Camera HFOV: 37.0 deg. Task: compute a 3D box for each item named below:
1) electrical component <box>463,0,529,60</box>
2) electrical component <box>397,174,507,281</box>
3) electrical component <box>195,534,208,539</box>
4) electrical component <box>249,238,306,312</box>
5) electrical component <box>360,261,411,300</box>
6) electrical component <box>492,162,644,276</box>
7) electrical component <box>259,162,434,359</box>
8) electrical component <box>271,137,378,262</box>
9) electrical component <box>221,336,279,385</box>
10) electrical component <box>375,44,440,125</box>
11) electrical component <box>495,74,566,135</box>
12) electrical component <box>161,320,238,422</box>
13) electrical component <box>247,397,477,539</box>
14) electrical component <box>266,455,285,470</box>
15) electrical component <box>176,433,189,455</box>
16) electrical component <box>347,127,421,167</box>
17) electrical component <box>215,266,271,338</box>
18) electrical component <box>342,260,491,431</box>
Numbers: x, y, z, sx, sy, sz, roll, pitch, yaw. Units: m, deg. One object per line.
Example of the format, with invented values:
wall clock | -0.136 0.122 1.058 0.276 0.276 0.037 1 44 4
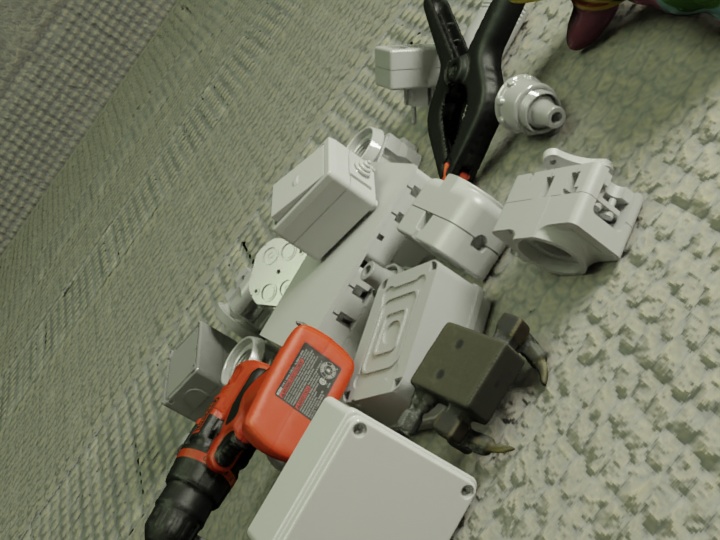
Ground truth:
electrical component | 0.125 -0.225 1.011 0.081 0.043 0.043 -59 24 -6
electrical component | 0.078 -0.037 0.855 0.059 0.054 0.095 -57 24 0
electrical component | -0.127 0.255 0.879 0.061 0.061 0.096 -63 18 -16
electrical component | -0.064 0.009 1.039 0.080 0.051 0.080 -14 64 31
electrical component | 0.029 0.016 0.872 0.043 0.062 0.043 -42 28 29
electrical component | 0.140 -0.033 0.740 0.089 0.050 0.055 -5 56 60
electrical component | 0.000 0.000 0.947 0.186 0.060 0.105 -60 24 -7
electrical component | -0.030 -0.068 0.933 0.096 0.061 0.061 -44 27 27
electrical component | -0.092 0.097 1.002 0.078 0.057 0.058 -50 25 15
electrical component | 0.061 -0.180 1.049 0.047 0.083 0.075 -140 46 -66
electrical component | 0.141 -0.129 0.865 0.048 0.048 0.062 -55 31 4
electrical component | -0.161 0.104 1.117 0.062 0.061 0.096 -45 27 24
electrical component | 0.002 0.155 0.697 0.108 0.109 0.056 -59 22 -6
electrical component | -0.050 0.143 0.892 0.046 0.040 0.040 -25 39 41
electrical component | -0.151 0.186 1.018 0.066 0.048 0.055 -40 37 32
electrical component | 0.018 -0.102 1.042 0.058 0.057 0.078 -22 41 51
electrical component | -0.113 0.037 1.115 0.057 0.058 0.078 -52 25 4
electrical component | 0.043 0.059 0.799 0.078 0.057 0.113 -22 41 52
